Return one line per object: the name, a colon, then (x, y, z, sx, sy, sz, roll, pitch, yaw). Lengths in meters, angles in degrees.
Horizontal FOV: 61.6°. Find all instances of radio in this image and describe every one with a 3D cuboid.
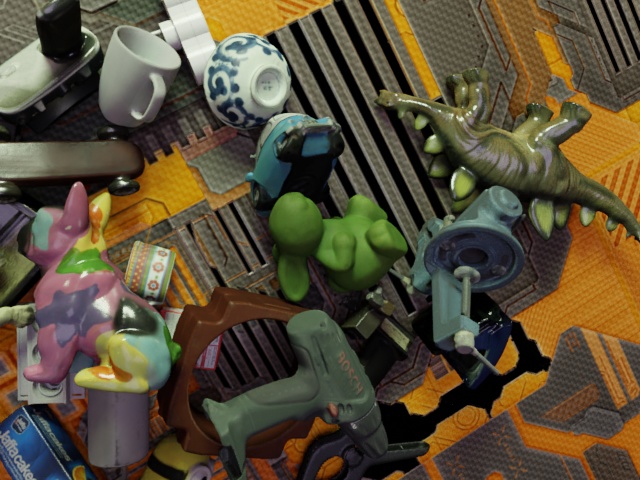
radio: (-0.427, 0.037, 0.652, 0.131, 0.073, 0.229, 42, 84, -12)

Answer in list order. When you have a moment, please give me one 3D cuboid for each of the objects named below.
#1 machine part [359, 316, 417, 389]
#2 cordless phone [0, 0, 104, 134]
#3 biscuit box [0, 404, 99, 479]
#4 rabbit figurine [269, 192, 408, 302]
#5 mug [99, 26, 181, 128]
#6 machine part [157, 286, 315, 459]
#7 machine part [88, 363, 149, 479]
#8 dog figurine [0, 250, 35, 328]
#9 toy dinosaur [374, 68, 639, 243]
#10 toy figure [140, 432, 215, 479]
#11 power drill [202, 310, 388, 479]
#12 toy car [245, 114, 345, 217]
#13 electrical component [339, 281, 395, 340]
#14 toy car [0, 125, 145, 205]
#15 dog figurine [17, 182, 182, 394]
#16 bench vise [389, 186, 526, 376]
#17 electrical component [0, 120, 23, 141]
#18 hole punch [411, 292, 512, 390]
machine part: (0.081, 0.169, 0.767, 0.084, 0.039, 0.139, 42, 63, -13)
cordless phone: (-0.312, -0.199, 0.596, 0.146, 0.184, 0.088, -45, 105, -17)
biscuit box: (-0.323, 0.298, 0.662, 0.059, 0.062, 0.203, -41, 77, -7)
rabbit figurine: (-0.001, -0.002, 0.710, 0.170, 0.121, 0.159, 25, 120, -31)
mug: (-0.223, -0.185, 0.659, 0.107, 0.081, 0.110, -50, 63, 33)
machine part: (-0.096, 0.171, 0.701, 0.201, 0.087, 0.201, 16, 92, -28)
machine part: (-0.260, 0.198, 0.696, 0.079, 0.079, 0.243, -1, 94, -11)
dog figurine: (-0.398, 0.086, 0.529, 0.172, 0.191, 0.121, -35, 100, -5)
toy dinosaur: (0.294, -0.107, 0.778, 0.472, 0.105, 0.198, 20, 97, -3)
toy figure: (-0.214, 0.343, 0.715, 0.089, 0.082, 0.180, 37, 89, -8)
power drill: (-0.025, 0.216, 0.652, 0.207, 0.086, 0.231, -22, 107, -16)
toy car: (-0.041, -0.109, 0.699, 0.109, 0.161, 0.103, -12, 57, -29)
electrical component: (0.061, 0.097, 0.746, 0.078, 0.102, 0.045, -43, 97, -16)
toy car: (-0.314, -0.091, 0.647, 0.202, 0.053, 0.089, -11, 84, -36)
dog figurine: (-0.245, 0.050, 0.601, 0.192, 0.108, 0.219, 5, 87, 4)
bench vise: (0.169, 0.049, 0.685, 0.129, 0.223, 0.241, 34, 43, -19)
electrical component: (-0.407, -0.130, 0.670, 0.063, 0.021, 0.094, 12, 87, -13)
hole punch: (0.210, 0.133, 0.763, 0.116, 0.142, 0.092, -38, 104, 3)
